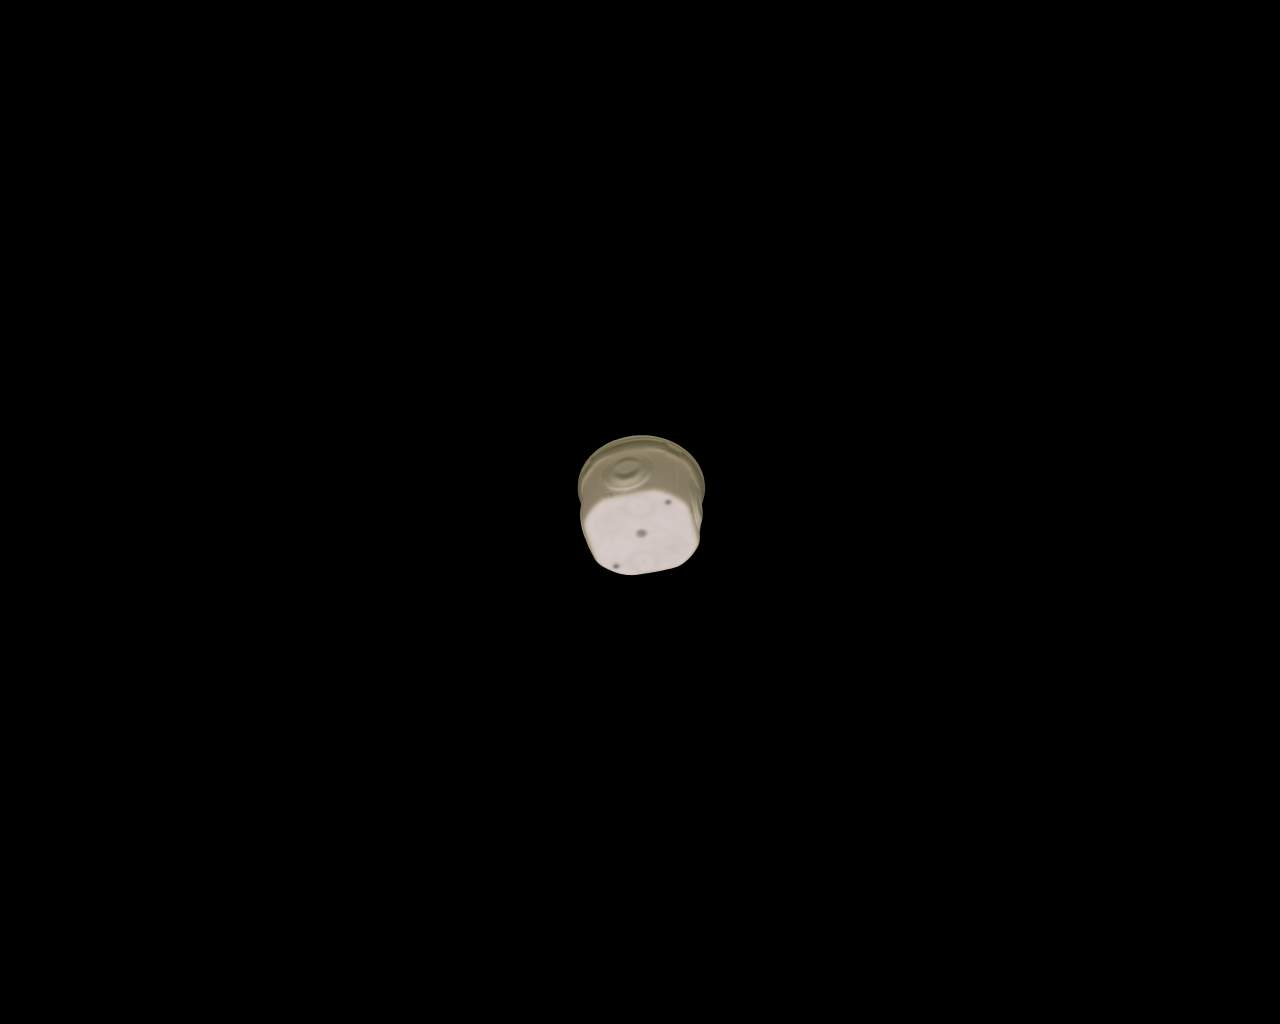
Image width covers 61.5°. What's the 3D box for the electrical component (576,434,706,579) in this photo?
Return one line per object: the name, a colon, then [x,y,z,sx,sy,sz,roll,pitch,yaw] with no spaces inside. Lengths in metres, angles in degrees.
electrical component: [0.001,-0.003,0.650,0.080,0.080,0.051,0,40,0]
